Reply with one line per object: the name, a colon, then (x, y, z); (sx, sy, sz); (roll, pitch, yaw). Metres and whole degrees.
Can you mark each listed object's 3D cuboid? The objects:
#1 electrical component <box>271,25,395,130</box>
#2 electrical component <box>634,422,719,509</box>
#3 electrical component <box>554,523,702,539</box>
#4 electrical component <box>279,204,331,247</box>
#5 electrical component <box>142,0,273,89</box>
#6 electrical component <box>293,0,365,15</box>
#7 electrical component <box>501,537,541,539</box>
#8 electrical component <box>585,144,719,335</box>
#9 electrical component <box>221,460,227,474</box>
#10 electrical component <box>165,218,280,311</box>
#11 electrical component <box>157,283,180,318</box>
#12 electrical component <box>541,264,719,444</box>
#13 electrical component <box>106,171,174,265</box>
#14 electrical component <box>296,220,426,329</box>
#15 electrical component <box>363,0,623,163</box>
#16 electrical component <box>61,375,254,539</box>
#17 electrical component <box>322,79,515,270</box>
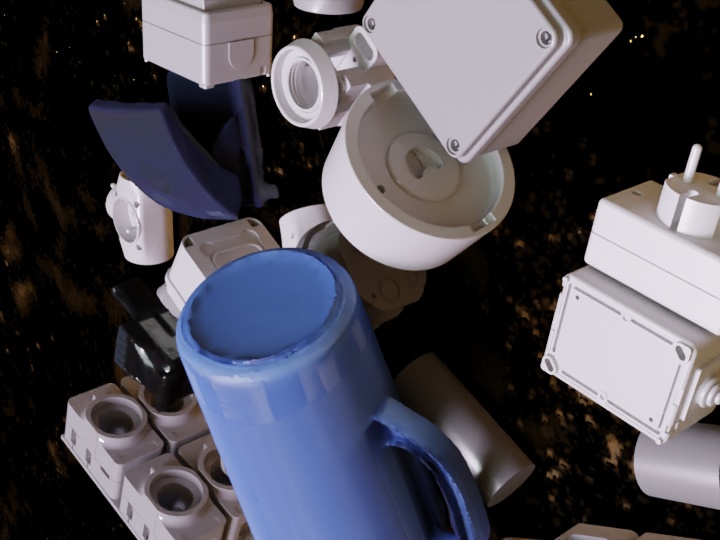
electrical component: (-0.020, -0.123, 0.698); (0.058, 0.057, 0.078); (58, 140, 14)
electrical component: (0.190, 0.103, 0.560); (0.081, 0.043, 0.043); (1, 106, 49)
electrical component: (0.175, 0.200, 0.604); (0.150, 0.062, 0.089); (-7, 100, 51)
electrical component: (-0.032, 0.002, 0.773); (0.079, 0.043, 0.077); (134, 124, -68)
electrical component: (-0.115, -0.178, 0.782); (0.096, 0.062, 0.061); (29, 126, 39)
electrical component: (-0.006, -0.196, 0.661); (0.079, 0.043, 0.077); (28, 126, 39)
electrical component: (0.104, 0.197, 0.700); (0.081, 0.043, 0.043); (-12, 96, 51)
electrical component: (0.165, -0.024, 0.531); (0.083, 0.047, 0.075); (34, 129, 37)
electrical component: (-0.066, 0.142, 0.850); (0.051, 0.080, 0.080); (34, 129, 30)
electrical component: (-0.088, 0.024, 0.824); (0.113, 0.078, 0.057); (52, 138, 21)
electrical component: (-0.150, 0.023, 0.927); (0.078, 0.040, 0.040); (7, 111, 49)
electrical component: (0.154, 0.040, 0.560); (0.096, 0.061, 0.061); (34, 129, 37)
electrical component: (-0.197, -0.054, 0.946); (0.079, 0.044, 0.077); (27, 125, 41)
electrical component: (0.000, 0.000, 0.711); (0.051, 0.080, 0.080); (-27, 85, 46)
electrical component: (0.068, -0.135, 0.589); (0.108, 0.056, 0.108); (58, 140, 15)
electrical component: (-0.172, 0.173, 0.966); (0.186, 0.105, 0.060); (42, 134, 30)
electrical component: (0.030, -0.051, 0.635); (0.108, 0.108, 0.060); (59, 146, 13)
